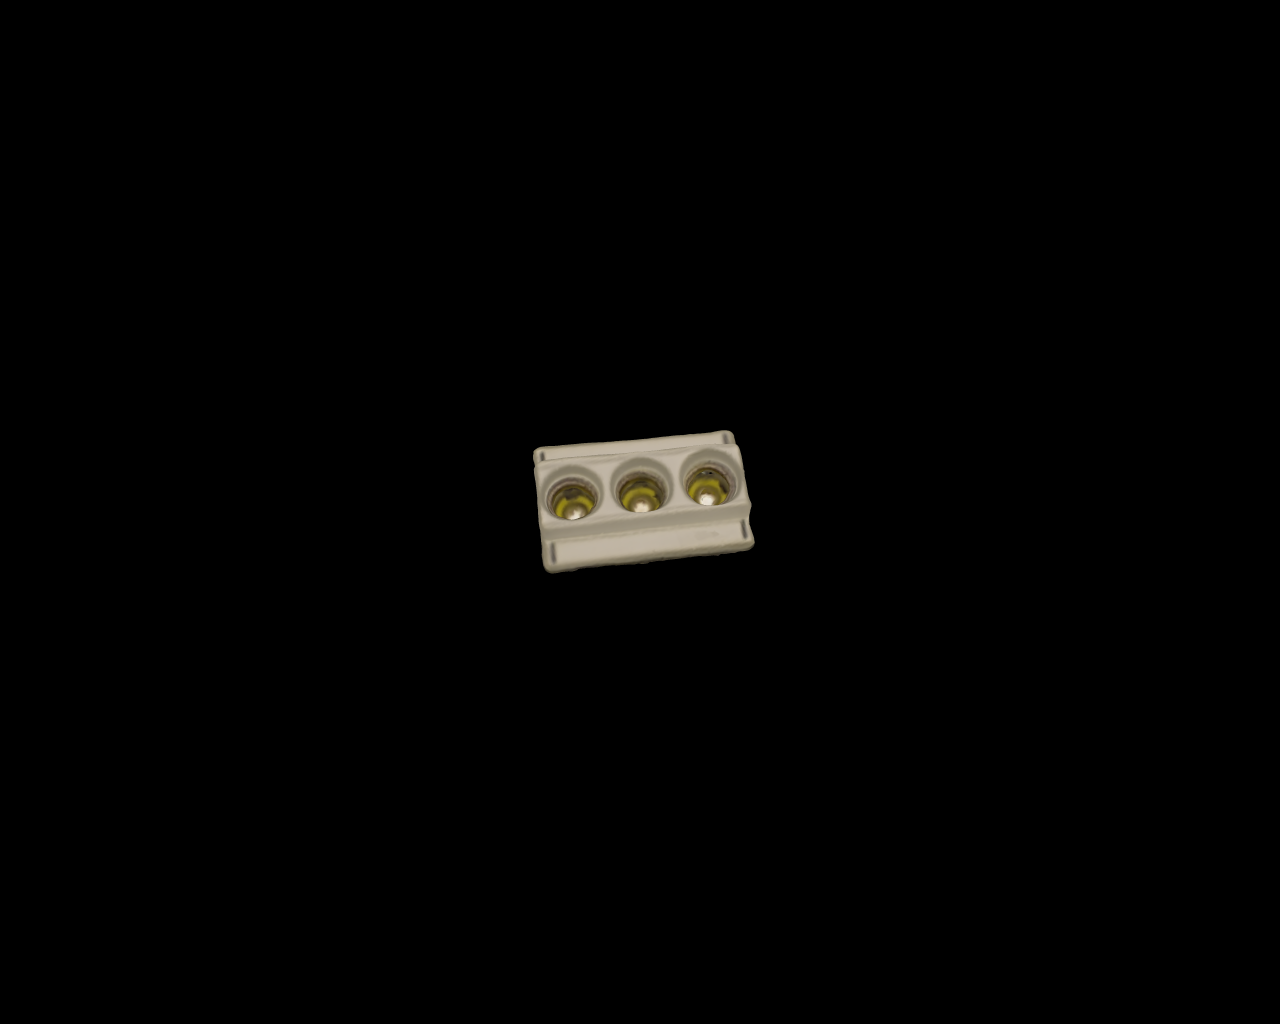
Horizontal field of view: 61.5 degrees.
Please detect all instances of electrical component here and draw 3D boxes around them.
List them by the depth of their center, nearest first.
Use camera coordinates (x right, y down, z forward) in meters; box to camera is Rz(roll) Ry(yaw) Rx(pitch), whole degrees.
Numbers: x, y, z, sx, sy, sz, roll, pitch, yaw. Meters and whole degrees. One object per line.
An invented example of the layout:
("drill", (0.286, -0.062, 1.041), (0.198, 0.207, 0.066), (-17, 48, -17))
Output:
("electrical component", (0.001, -0.003, 0.650), (0.121, 0.079, 0.063), (-6, -27, -3))
